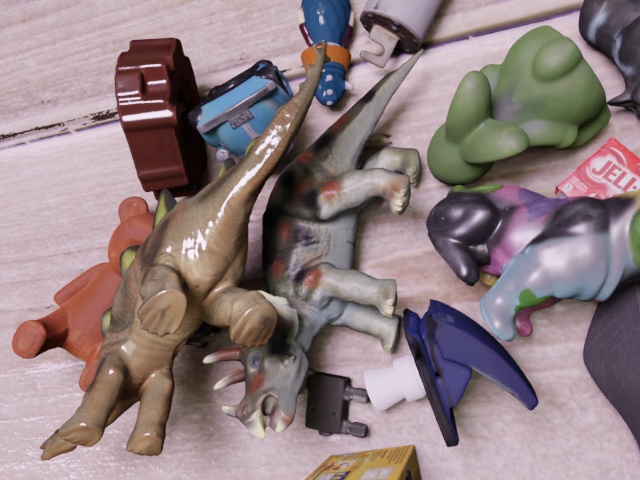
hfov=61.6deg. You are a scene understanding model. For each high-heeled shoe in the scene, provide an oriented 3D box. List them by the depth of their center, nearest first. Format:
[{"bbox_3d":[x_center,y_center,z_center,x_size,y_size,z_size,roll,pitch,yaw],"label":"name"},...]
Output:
[{"bbox_3d":[0.319,0.149,0.475,0.145,0.086,0.248,16,75,-6],"label":"high-heeled shoe"}]

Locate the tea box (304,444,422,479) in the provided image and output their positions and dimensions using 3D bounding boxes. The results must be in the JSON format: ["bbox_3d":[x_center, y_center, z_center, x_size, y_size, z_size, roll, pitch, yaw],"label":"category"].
[{"bbox_3d":[0.037,0.239,0.482,0.098,0.169,0.068,-13,77,15],"label":"tea box"}]

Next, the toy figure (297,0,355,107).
[{"bbox_3d":[0.009,-0.226,0.622,0.064,0.057,0.154,-2,86,22],"label":"toy figure"}]

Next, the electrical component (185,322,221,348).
[{"bbox_3d":[-0.135,0.073,0.623,0.078,0.045,0.102,28,90,17],"label":"electrical component"}]

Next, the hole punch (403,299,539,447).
[{"bbox_3d":[0.133,0.109,0.499,0.092,0.142,0.115,-25,90,13],"label":"hole punch"}]

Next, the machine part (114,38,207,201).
[{"bbox_3d":[-0.168,-0.134,0.597,0.056,0.179,0.179,-6,80,-1],"label":"machine part"}]

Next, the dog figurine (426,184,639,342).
[{"bbox_3d":[0.227,-0.015,0.475,0.219,0.108,0.192,-39,61,19],"label":"dog figurine"}]

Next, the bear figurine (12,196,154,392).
[{"bbox_3d":[-0.231,0.054,0.615,0.120,0.132,0.196,34,97,-6],"label":"bear figurine"}]

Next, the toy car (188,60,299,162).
[{"bbox_3d":[-0.073,-0.133,0.602,0.109,0.162,0.102,-27,112,7],"label":"toy car"}]

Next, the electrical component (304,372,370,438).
[{"bbox_3d":[0.008,0.176,0.574,0.094,0.021,0.063,4,85,24],"label":"electrical component"}]

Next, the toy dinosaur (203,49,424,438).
[{"bbox_3d":[-0.001,-0.008,0.562,0.192,0.131,0.404,6,76,12],"label":"toy dinosaur"}]

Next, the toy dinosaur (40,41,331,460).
[{"bbox_3d":[-0.122,0.027,0.490,0.471,0.105,0.199,-48,35,12],"label":"toy dinosaur"}]

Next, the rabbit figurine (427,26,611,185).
[{"bbox_3d":[0.179,-0.109,0.520,0.170,0.159,0.121,-40,83,23],"label":"rabbit figurine"}]

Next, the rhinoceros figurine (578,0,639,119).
[{"bbox_3d":[0.308,-0.171,0.503,0.073,0.112,0.190,-12,62,-17],"label":"rhinoceros figurine"}]

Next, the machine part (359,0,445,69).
[{"bbox_3d":[0.115,-0.301,0.593,0.079,0.079,0.243,26,89,18],"label":"machine part"}]
